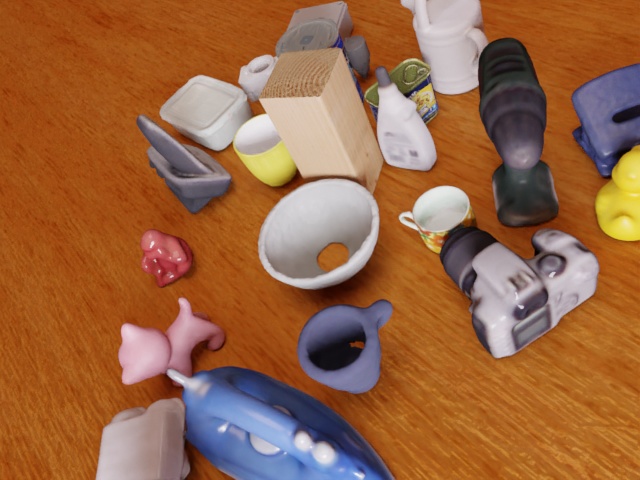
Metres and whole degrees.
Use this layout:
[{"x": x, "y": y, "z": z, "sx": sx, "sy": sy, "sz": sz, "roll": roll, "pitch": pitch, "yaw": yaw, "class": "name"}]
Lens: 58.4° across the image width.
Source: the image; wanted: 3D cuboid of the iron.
[{"x": -0.043, "y": 0.199, "z": 0.591, "sx": 0.257, "sy": 0.142, "sz": 0.119, "roll": 13, "pitch": 62, "yaw": 32, "class": "iron"}]

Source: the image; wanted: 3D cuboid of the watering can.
[{"x": 0.183, "y": -0.323, "z": 0.846, "sx": 0.172, "sy": 0.195, "sz": 0.101, "roll": 23, "pitch": 68, "yaw": 36, "class": "watering can"}]

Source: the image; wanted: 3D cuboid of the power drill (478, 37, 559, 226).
[{"x": 0.227, "y": -0.113, "z": 0.658, "sx": 0.075, "sy": 0.209, "sz": 0.229, "roll": -10, "pitch": 52, "yaw": 18, "class": "power drill"}]

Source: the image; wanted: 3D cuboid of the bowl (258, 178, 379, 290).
[{"x": 0.007, "y": 0.003, "z": 0.761, "sx": 0.167, "sy": 0.075, "sz": 0.167, "roll": -12, "pitch": 51, "yaw": 16, "class": "bowl"}]

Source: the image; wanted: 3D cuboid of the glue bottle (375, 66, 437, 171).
[{"x": 0.106, "y": -0.165, "z": 0.776, "sx": 0.077, "sy": 0.174, "sz": 0.037, "roll": 16, "pitch": 63, "yaw": 33, "class": "glue bottle"}]

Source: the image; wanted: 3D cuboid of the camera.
[{"x": 0.206, "y": 0.031, "z": 0.631, "sx": 0.143, "sy": 0.101, "sz": 0.136, "roll": -35, "pitch": 49, "yaw": -3, "class": "camera"}]

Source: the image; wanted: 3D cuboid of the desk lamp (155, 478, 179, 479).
[{"x": -0.077, "y": 0.311, "z": 0.474, "sx": 0.202, "sy": 0.214, "sz": 0.118, "roll": 24, "pitch": 68, "yaw": 36, "class": "desk lamp"}]

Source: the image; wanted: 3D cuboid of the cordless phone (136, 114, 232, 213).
[{"x": -0.235, "y": -0.145, "z": 0.910, "sx": 0.094, "sy": 0.186, "sz": 0.147, "roll": -44, "pitch": 50, "yaw": -11, "class": "cordless phone"}]

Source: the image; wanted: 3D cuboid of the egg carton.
[{"x": -0.202, "y": 0.263, "z": 0.664, "sx": 0.107, "sy": 0.070, "sz": 0.150, "roll": -18, "pitch": 50, "yaw": 11, "class": "egg carton"}]

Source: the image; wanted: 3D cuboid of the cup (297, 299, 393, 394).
[{"x": 0.042, "y": 0.123, "z": 0.641, "sx": 0.118, "sy": 0.095, "sz": 0.091, "roll": -40, "pitch": 49, "yaw": -7, "class": "cup"}]

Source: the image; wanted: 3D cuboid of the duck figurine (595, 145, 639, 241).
[{"x": 0.351, "y": -0.058, "z": 0.642, "sx": 0.077, "sy": 0.086, "sz": 0.105, "roll": 14, "pitch": 62, "yaw": 32, "class": "duck figurine"}]

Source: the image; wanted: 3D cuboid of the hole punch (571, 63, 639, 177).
[{"x": 0.373, "y": -0.147, "z": 0.695, "sx": 0.108, "sy": 0.091, "sz": 0.101, "roll": -21, "pitch": 49, "yaw": 9, "class": "hole punch"}]

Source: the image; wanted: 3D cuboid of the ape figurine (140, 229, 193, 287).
[{"x": -0.233, "y": 0.018, "z": 0.848, "sx": 0.077, "sy": 0.092, "sz": 0.076, "roll": 10, "pitch": 60, "yaw": 30, "class": "ape figurine"}]

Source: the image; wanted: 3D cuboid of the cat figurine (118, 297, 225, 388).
[{"x": -0.200, "y": 0.131, "z": 0.731, "sx": 0.067, "sy": 0.118, "sz": 0.128, "roll": 26, "pitch": 69, "yaw": 37, "class": "cat figurine"}]
